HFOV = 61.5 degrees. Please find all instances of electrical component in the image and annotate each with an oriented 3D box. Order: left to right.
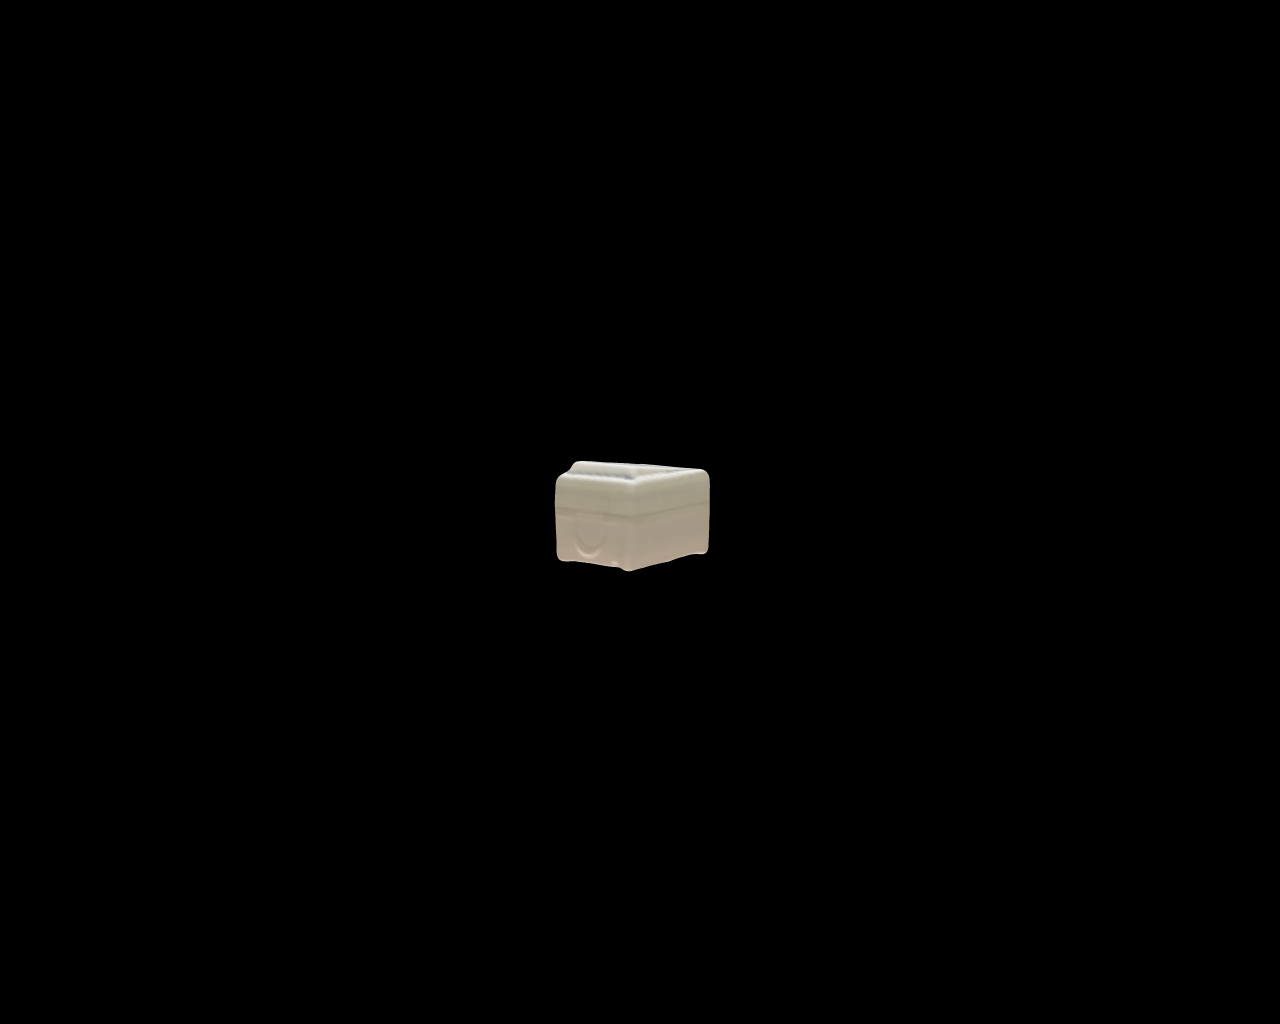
[{"bbox_3d":[0.001,-0.003,0.650,0.062,0.061,0.096,7,12,39],"label":"electrical component"}]
